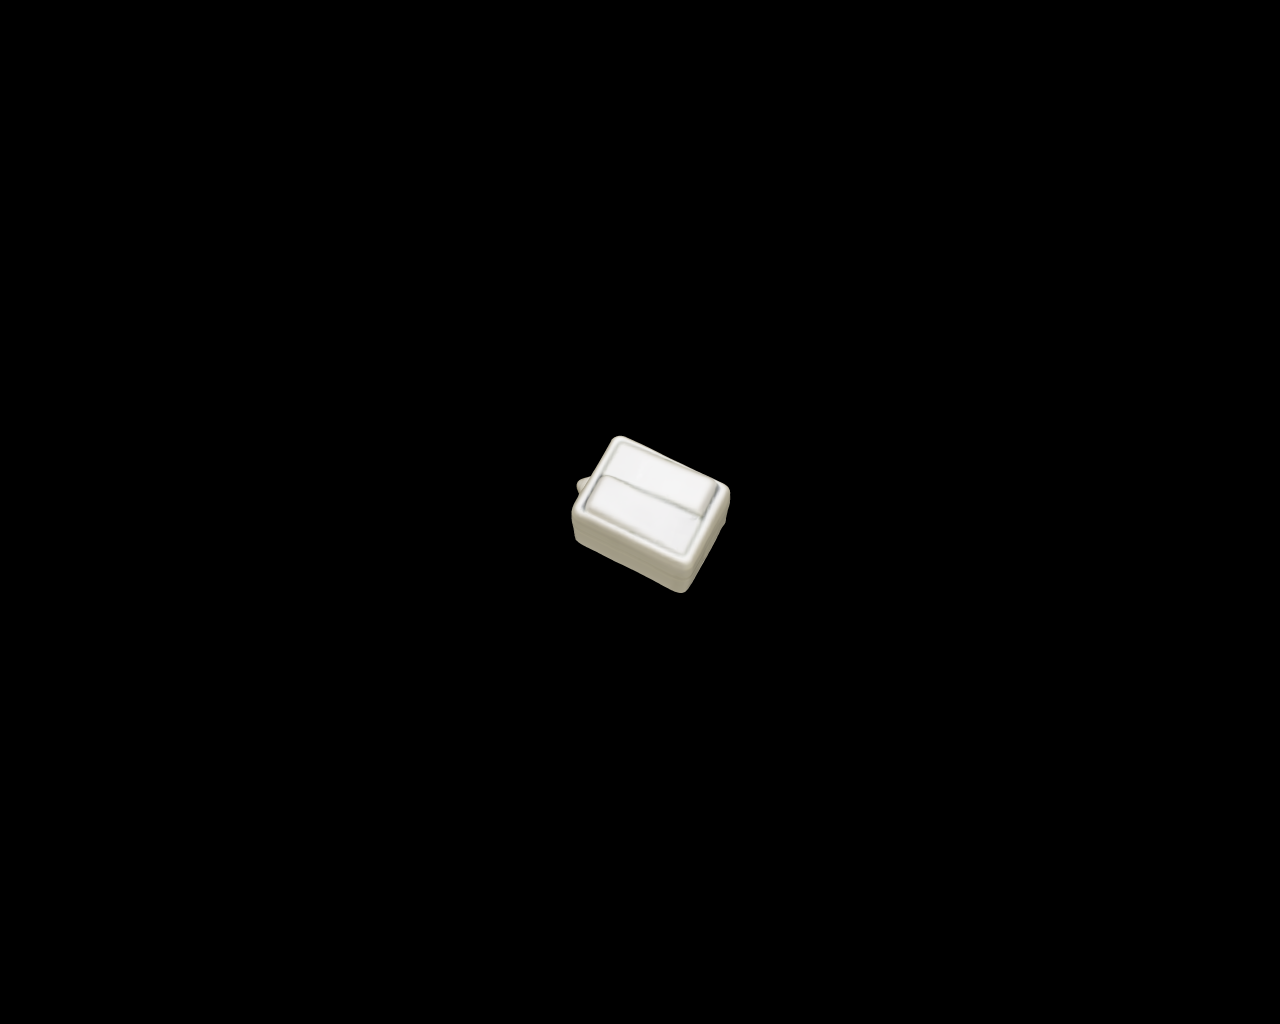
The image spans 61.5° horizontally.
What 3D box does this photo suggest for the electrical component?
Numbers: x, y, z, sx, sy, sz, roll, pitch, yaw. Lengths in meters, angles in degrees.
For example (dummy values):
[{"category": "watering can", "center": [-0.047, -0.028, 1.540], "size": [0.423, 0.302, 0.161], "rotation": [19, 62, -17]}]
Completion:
[{"category": "electrical component", "center": [0.001, -0.003, 0.650], "size": [0.096, 0.062, 0.061], "rotation": [26, -20, 11]}]
